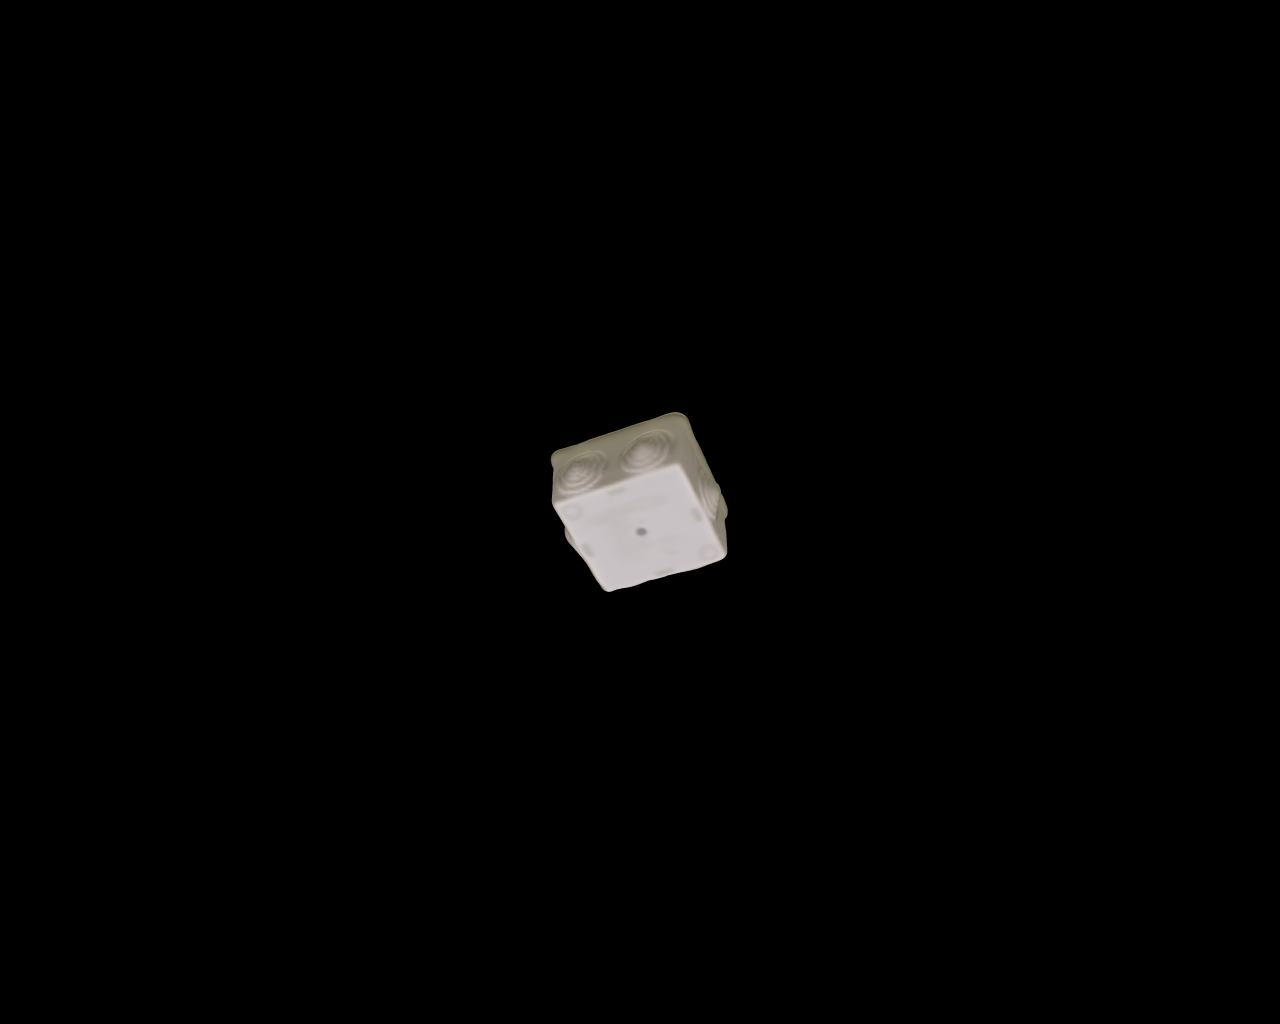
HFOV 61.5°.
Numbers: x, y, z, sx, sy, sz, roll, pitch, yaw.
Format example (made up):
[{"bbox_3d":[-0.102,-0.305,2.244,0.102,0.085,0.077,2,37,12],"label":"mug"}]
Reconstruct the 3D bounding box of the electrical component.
[{"bbox_3d":[0.001,-0.003,0.650,0.100,0.099,0.048,-17,39,14],"label":"electrical component"}]
